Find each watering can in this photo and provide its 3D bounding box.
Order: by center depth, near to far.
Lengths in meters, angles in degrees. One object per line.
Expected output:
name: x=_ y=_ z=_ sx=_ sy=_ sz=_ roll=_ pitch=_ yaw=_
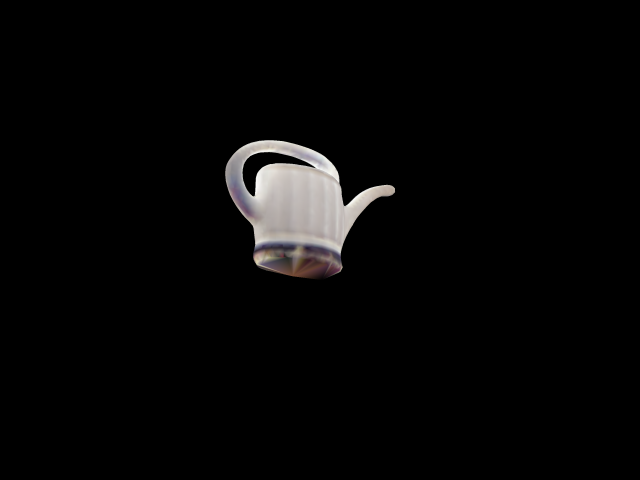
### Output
watering can: x=0.003 y=-0.043 z=0.850 sx=0.346 sy=0.228 sz=0.103 roll=12 pitch=-23 yaw=-33
